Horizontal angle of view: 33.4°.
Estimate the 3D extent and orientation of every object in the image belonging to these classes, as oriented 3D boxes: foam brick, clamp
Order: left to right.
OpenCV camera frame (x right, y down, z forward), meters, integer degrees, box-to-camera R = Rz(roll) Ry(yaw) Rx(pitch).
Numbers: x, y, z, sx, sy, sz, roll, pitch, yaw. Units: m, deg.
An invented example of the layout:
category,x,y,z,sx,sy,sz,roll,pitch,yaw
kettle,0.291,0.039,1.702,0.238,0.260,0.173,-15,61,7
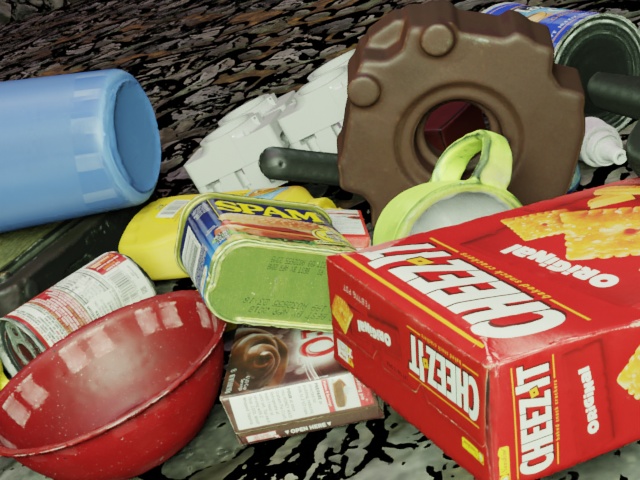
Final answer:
category,x,y,z,sx,sy,sz,roll,pitch,yaw
clamp,0.028,-0.055,0.850,0.171,0.039,0.120,7,10,-13
foam brick,0.102,-0.083,0.904,0.051,0.053,0.078,-1,27,35
clamp,0.230,-0.086,0.607,0.165,0.036,0.209,-29,19,25

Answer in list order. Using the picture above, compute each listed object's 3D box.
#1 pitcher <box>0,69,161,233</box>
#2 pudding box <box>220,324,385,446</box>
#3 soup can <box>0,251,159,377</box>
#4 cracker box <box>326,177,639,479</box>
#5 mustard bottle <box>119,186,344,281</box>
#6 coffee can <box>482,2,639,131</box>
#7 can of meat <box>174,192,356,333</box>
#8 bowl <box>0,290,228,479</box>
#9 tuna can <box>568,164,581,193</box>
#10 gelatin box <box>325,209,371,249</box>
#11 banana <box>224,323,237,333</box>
category,x,y,z,sx,sy,sz,roll,pitch,yaw
pitcher,-0.254,-0.066,0.870,0.243,0.145,0.149,-7,37,15
pudding box,-0.007,0.073,0.645,0.090,0.039,0.113,-14,23,8
soup can,-0.172,0.060,0.763,0.069,0.068,0.102,4,31,43
cracker box,0.132,0.032,0.545,0.213,0.072,0.164,-14,20,-21
mustard bottle,-0.059,-0.007,0.843,0.192,0.058,0.096,-5,24,30
coffee can,0.196,-0.148,0.915,0.102,0.103,0.140,-25,24,-16
can of meat,-0.029,0.014,0.640,0.102,0.057,0.084,7,17,-21
bowl,-0.118,0.096,0.642,0.162,0.055,0.162,-21,21,8
tuna can,0.154,-0.052,0.816,0.086,0.034,0.086,-15,23,6
gelatin box,-0.005,0.001,0.742,0.073,0.030,0.089,1,14,-2
banana,-0.068,0.053,0.738,0.198,0.037,0.069,-16,21,5
